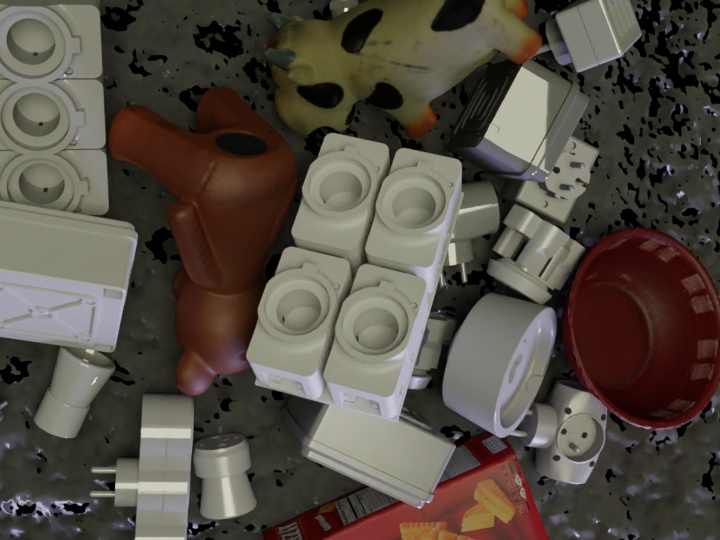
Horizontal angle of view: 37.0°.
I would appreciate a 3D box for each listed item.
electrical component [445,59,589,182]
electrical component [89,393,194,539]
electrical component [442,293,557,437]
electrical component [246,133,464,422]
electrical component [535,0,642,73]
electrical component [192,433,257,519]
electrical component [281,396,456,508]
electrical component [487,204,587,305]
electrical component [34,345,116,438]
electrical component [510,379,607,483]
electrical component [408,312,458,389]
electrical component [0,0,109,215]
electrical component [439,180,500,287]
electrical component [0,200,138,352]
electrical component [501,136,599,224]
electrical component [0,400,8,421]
[{"bbox_3d":[0.117,-0.112,0.814,0.057,0.113,0.078,28,91,-11],"label":"electrical component"},{"bbox_3d":[-0.169,0.162,0.823,0.074,0.052,0.138,3,98,-12],"label":"electrical component"},{"bbox_3d":[0.104,0.070,0.843,0.060,0.108,0.108,21,94,25],"label":"electrical component"},{"bbox_3d":[0.000,0.000,0.767,0.105,0.060,0.186,13,67,11],"label":"electrical component"},{"bbox_3d":[0.170,-0.184,0.840,0.076,0.083,0.047,-17,103,30],"label":"electrical component"},{"bbox_3d":[-0.106,0.160,0.840,0.045,0.045,0.055,-8,99,-10],"label":"electrical component"},{"bbox_3d":[0.003,0.124,0.825,0.109,0.109,0.056,27,89,-14],"label":"electrical component"},{"bbox_3d":[0.138,-0.009,0.859,0.078,0.058,0.057,31,92,-35],"label":"electrical component"},{"bbox_3d":[-0.218,0.093,0.810,0.044,0.044,0.065,25,97,-14],"label":"electrical component"},{"bbox_3d":[0.158,0.130,0.890,0.079,0.044,0.077,11,95,-13],"label":"electrical component"},{"bbox_3d":[0.034,0.059,0.848,0.078,0.058,0.057,10,96,-25],"label":"electrical component"},{"bbox_3d":[-0.223,-0.114,0.747,0.089,0.061,0.150,-2,116,-12],"label":"electrical component"},{"bbox_3d":[0.069,-0.027,0.850,0.077,0.044,0.079,-10,100,-10],"label":"electrical component"},{"bbox_3d":[-0.219,0.007,0.760,0.109,0.108,0.056,10,60,-13],"label":"electrical component"},{"bbox_3d":[0.156,-0.075,0.845,0.047,0.077,0.065,25,92,-14],"label":"electrical component"},{"bbox_3d":[-0.302,0.113,0.795,0.078,0.040,0.040,-35,103,-5],"label":"electrical component"}]
